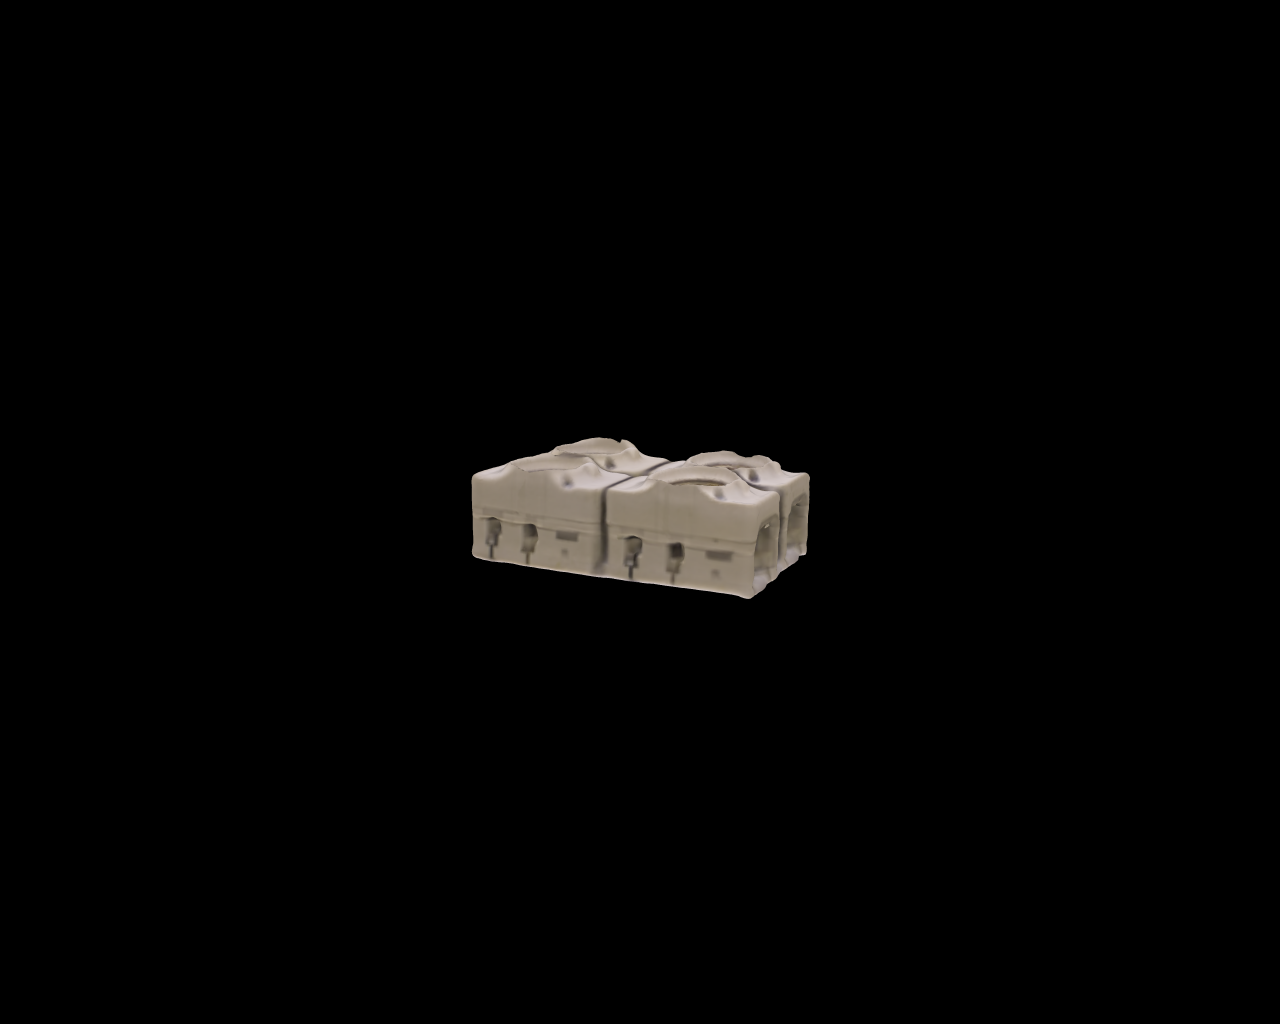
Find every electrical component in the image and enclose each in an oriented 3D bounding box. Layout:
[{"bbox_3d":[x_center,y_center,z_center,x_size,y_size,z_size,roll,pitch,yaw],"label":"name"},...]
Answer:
[{"bbox_3d":[0.001,-0.003,0.650,0.186,0.060,0.105,7,16,26],"label":"electrical component"}]
